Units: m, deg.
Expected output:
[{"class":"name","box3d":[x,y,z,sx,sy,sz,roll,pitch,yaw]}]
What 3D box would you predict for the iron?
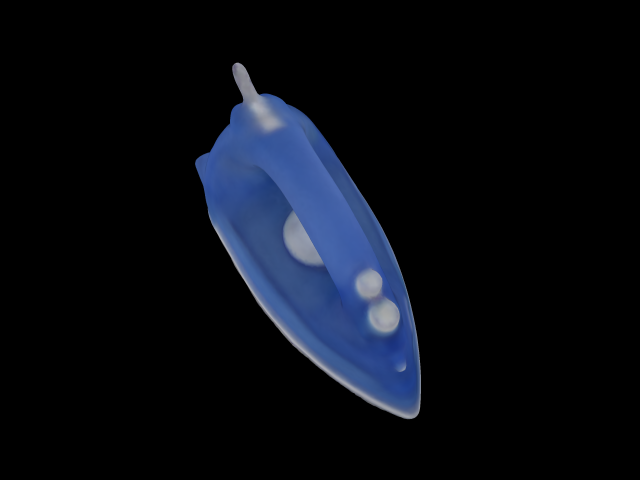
[{"class":"iron","box3d":[0.004,0.001,0.400,0.119,0.141,0.258,-30,70,-11]}]
